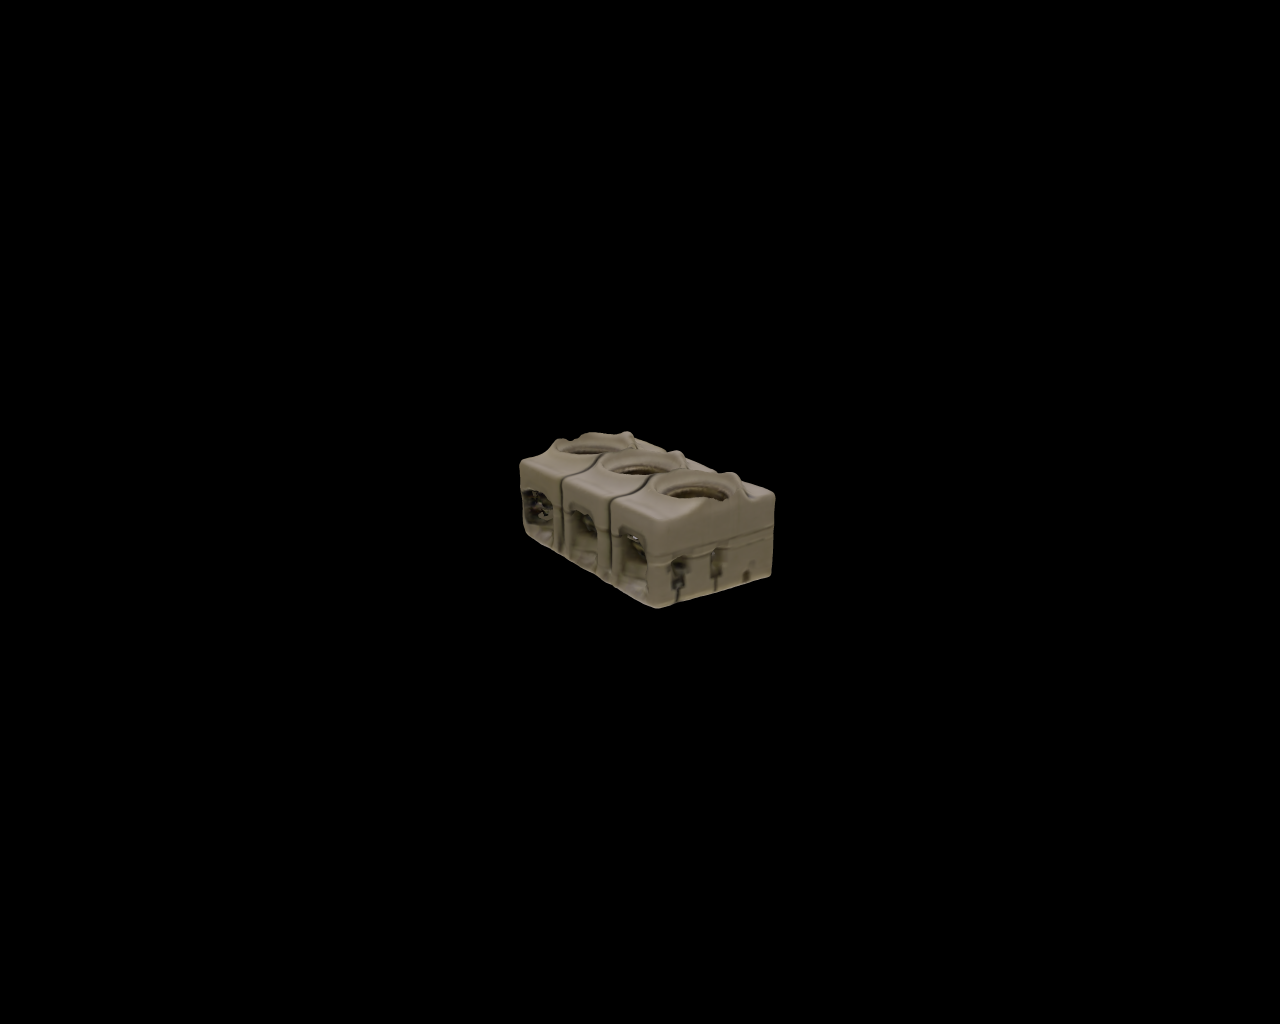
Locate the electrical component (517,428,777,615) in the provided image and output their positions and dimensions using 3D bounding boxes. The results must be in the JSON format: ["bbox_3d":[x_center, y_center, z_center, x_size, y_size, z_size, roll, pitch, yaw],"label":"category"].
[{"bbox_3d":[0.001,-0.003,0.650,0.090,0.061,0.150,-14,24,-33],"label":"electrical component"}]
